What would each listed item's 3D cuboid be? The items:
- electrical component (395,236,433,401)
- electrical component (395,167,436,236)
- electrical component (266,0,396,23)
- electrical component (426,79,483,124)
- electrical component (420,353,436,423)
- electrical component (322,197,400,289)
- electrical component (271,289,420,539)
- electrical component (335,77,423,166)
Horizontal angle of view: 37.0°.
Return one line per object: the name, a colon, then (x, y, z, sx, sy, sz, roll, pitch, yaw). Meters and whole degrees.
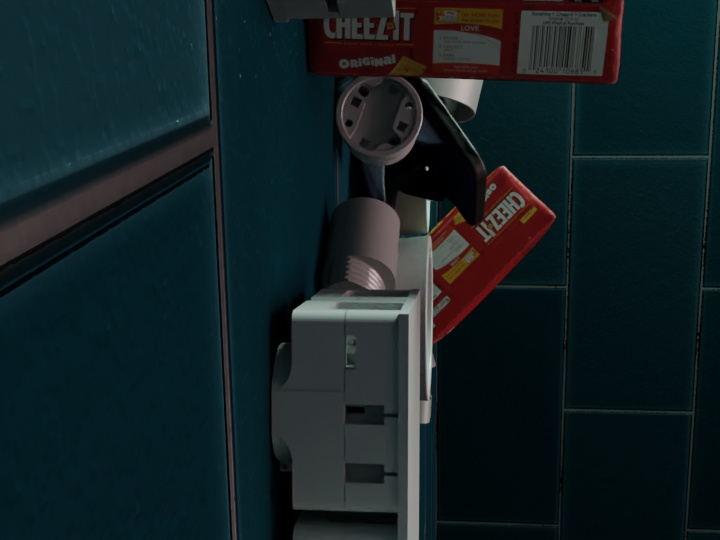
electrical component: (0.016, 0.031, 0.706, 0.108, 0.060, 0.108, 1, 90, -84)
electrical component: (0.044, -0.083, 0.967, 0.108, 0.060, 0.108, 1, 90, -84)
electrical component: (-0.008, -0.190, 0.442, 0.089, 0.062, 0.150, 67, 24, -75)
electrical component: (0.055, -0.159, 0.902, 0.099, 0.099, 0.064, 54, 43, -80)
electrical component: (0.035, 0.097, 0.916, 0.078, 0.058, 0.057, -18, 111, -84)
electrical component: (0.000, 0.000, 0.633, 0.043, 0.043, 0.081, 85, 8, -45)
electrical component: (-0.004, 0.106, 0.524, 0.105, 0.060, 0.186, -39, 130, -82)
electrical component: (0.013, -0.096, 0.702, 0.047, 0.055, 0.055, 68, 23, -85)
